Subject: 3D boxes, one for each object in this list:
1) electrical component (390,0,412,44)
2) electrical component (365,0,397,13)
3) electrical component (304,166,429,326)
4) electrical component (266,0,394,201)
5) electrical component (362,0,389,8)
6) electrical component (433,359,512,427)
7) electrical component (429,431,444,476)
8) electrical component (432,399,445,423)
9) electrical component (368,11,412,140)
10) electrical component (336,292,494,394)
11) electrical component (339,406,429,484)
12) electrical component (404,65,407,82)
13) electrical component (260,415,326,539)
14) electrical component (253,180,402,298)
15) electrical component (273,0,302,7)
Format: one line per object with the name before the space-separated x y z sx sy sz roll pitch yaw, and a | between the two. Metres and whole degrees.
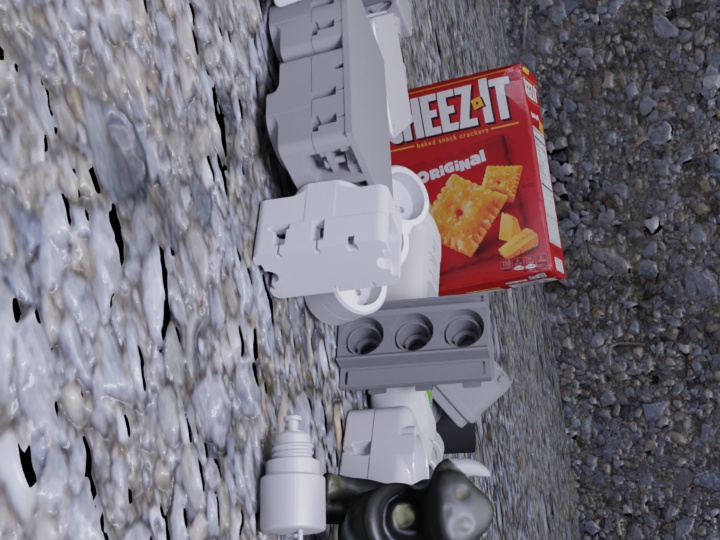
electrical component | 0.023 -0.250 1.089 0.065 0.047 0.076 51 35 -65
electrical component | 0.008 -0.277 1.029 0.055 0.055 0.047 65 20 -52
electrical component | -0.003 -0.015 0.837 0.052 0.074 0.138 41 55 -19
electrical component | -0.021 -0.124 0.794 0.105 0.060 0.186 64 19 -49
electrical component | -0.017 -0.278 0.931 0.096 0.061 0.061 53 32 -50
electrical component | 0.091 0.094 1.071 0.113 0.057 0.078 48 13 7
electrical component | 0.056 0.179 1.019 0.055 0.045 0.045 -65 146 -65
electrical component | 0.062 0.138 1.074 0.078 0.040 0.040 -11 94 -75
electrical component | 0.003 -0.170 0.953 0.108 0.056 0.108 -53 135 -70
electrical component | 0.048 0.065 0.885 0.063 0.121 0.078 68 20 -54
electrical component | 0.021 0.158 0.860 0.095 0.059 0.053 -82 160 -46
electrical component | 0.032 -0.211 1.132 0.035 0.035 0.061 65 20 -52
electrical component | -0.042 0.130 0.666 0.040 0.040 0.078 51 35 -65
electrical component | -0.020 -0.022 0.722 0.050 0.089 0.055 66 22 -50
electrical component | -0.036 -0.240 0.750 0.099 0.100 0.048 63 12 -54
